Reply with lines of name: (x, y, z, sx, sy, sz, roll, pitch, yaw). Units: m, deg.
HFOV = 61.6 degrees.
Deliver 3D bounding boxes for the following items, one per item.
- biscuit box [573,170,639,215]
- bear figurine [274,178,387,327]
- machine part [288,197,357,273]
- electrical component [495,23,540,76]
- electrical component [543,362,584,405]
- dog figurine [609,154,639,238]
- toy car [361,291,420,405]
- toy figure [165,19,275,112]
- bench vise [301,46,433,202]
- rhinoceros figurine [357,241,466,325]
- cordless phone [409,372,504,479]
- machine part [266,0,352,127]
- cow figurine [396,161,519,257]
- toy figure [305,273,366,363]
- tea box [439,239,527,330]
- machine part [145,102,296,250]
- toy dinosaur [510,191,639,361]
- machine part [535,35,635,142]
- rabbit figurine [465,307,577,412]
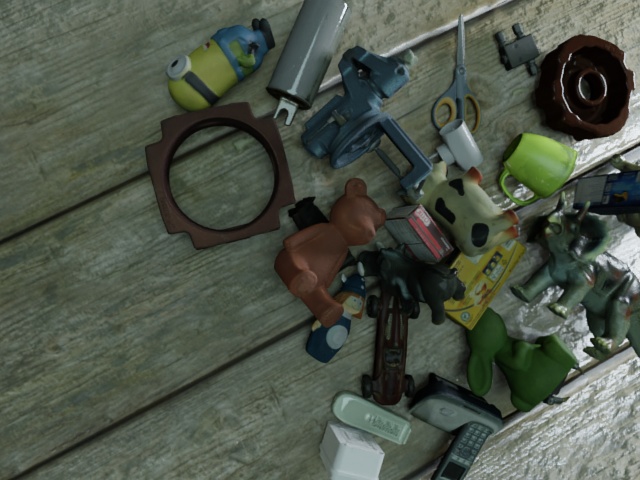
biscuit box: (0.506, -0.076, 0.874, 0.063, 0.203, 0.059, 12, 90, -11)
bear figurine: (0.031, 0.012, 0.809, 0.196, 0.132, 0.120, -38, 128, -4)
machine part: (-0.002, -0.003, 0.879, 0.084, 0.039, 0.138, -28, 99, -2)
electrical component: (0.341, -0.322, 0.926, 0.063, 0.021, 0.094, -28, 98, -7)
electrical component: (0.416, 0.241, 0.956, 0.078, 0.045, 0.102, 33, 87, -11)
dog figurine: (0.595, -0.085, 0.896, 0.121, 0.191, 0.172, -17, 97, -8)
toy car: (0.120, 0.178, 0.902, 0.089, 0.053, 0.202, 5, 93, -7)
toy figure: (-0.150, -0.266, 0.819, 0.180, 0.082, 0.089, -32, 95, -9)
bench vise: (0.097, -0.171, 0.833, 0.223, 0.129, 0.240, -38, 80, 2)
rhinoceros figurine: (0.133, 0.060, 0.833, 0.073, 0.191, 0.112, -46, 123, -19)
cordless phone: (0.207, 0.335, 0.910, 0.146, 0.089, 0.184, 26, 93, -10)
machine part: (-0.017, -0.296, 0.840, 0.079, 0.079, 0.243, 23, 90, -10)
cow figurine: (0.209, -0.056, 0.861, 0.127, 0.085, 0.195, -32, 62, -2)
toy figure: (0.034, 0.126, 0.883, 0.058, 0.064, 0.154, 30, 88, 35)
tea box: (0.254, 0.054, 0.908, 0.098, 0.068, 0.169, 38, 87, -9)
machine part: (-0.150, -0.097, 0.825, 0.201, 0.087, 0.201, -15, 97, -8)
toy dinosaur: (0.483, 0.083, 0.929, 0.404, 0.131, 0.192, 38, 87, -16)
machine part: (0.455, -0.259, 0.924, 0.179, 0.056, 0.179, 0, 90, -16)
rabbit figurine: (0.315, 0.194, 0.915, 0.170, 0.121, 0.159, 41, 99, 17)
